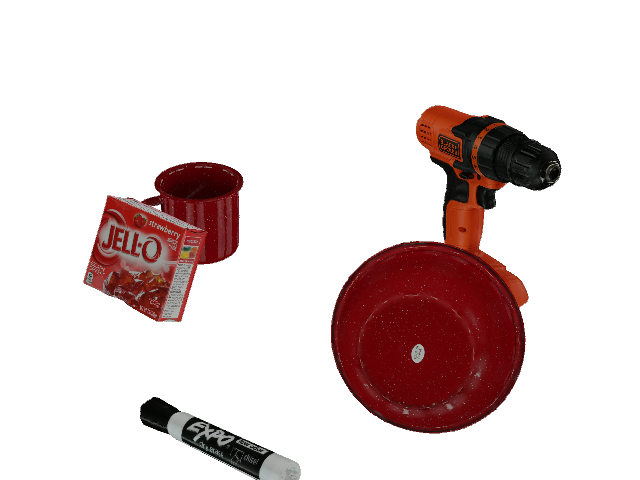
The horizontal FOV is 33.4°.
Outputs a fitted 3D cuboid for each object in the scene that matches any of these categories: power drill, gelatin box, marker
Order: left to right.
[{"bbox_3d":[-0.135,0.013,0.812,0.089,0.073,0.030,23,9,34],"label":"gelatin box"},{"bbox_3d":[-0.063,0.118,0.629,0.121,0.020,0.020,16,10,37],"label":"marker"},{"bbox_3d":[0.162,-0.027,1.027,0.057,0.188,0.185,-16,27,-25],"label":"power drill"}]

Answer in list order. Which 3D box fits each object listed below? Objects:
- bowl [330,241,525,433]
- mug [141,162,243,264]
[{"bbox_3d":[0.080,0.083,0.854,0.162,0.162,0.055,0,7,15],"label":"bowl"},{"bbox_3d":[-0.139,-0.025,1.134,0.117,0.081,0.093,-11,32,-21],"label":"mug"}]
